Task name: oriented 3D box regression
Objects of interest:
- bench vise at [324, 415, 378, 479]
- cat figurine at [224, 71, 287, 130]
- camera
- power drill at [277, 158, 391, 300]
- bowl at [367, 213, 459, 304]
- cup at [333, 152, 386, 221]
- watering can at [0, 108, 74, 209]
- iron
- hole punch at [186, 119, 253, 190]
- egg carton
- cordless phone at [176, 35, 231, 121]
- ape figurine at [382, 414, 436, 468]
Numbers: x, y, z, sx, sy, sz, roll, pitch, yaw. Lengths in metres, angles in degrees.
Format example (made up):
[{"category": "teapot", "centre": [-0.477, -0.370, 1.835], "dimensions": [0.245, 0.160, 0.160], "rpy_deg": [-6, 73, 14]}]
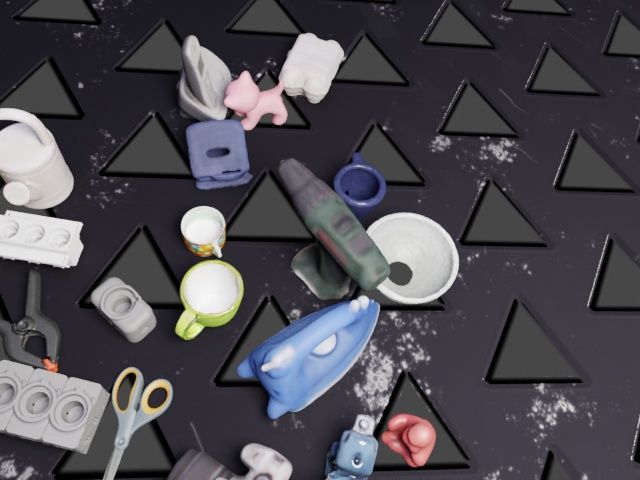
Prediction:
[{"category": "bench vise", "centre": [0.028, 0.323, 0.724], "dimensions": [0.121, 0.220, 0.207], "rpy_deg": [0, 62, -7]}, {"category": "cat figurine", "centre": [-0.124, -0.270, 1.082], "dimensions": [0.128, 0.118, 0.067], "rpy_deg": [-17, 65, -15]}, {"category": "camera", "centre": [-0.128, 0.328, 0.770], "dimensions": [0.136, 0.101, 0.143], "rpy_deg": [31, 63, 10]}, {"category": "power drill", "centre": [0.008, 0.003, 0.900], "dimensions": [0.076, 0.208, 0.229], "rpy_deg": [-38, 72, -23]}, {"category": "bowl", "centre": [0.145, 0.041, 0.973], "dimensions": [0.167, 0.075, 0.167], "rpy_deg": [3, 62, -5]}, {"category": "cup", "centre": [0.063, -0.087, 1.021], "dimensions": [0.092, 0.095, 0.117], "rpy_deg": [-1, 62, -7]}, {"category": "watering can", "centre": [-0.473, -0.135, 0.923], "dimensions": [0.101, 0.194, 0.172], "rpy_deg": [-25, 68, -19]}, {"category": "iron", "centre": [0.004, 0.145, 0.862], "dimensions": [0.259, 0.141, 0.118], "rpy_deg": [-35, 71, -22]}, {"category": "hole punch", "centre": [-0.180, -0.153, 1.028], "dimensions": [0.109, 0.091, 0.101], "rpy_deg": [-10, 63, -12]}, {"category": "egg carton", "centre": [-0.018, -0.354, 1.168], "dimensions": [0.107, 0.069, 0.150], "rpy_deg": [18, 61, 3]}, {"category": "cordless phone", "centre": [-0.217, -0.321, 1.060], "dimensions": [0.094, 0.185, 0.147], "rpy_deg": [3, 61, -5]}, {"category": "ape figurine", "centre": [0.137, 0.287, 0.830], "dimensions": [0.076, 0.092, 0.077], "rpy_deg": [-8, 63, -11]}]
